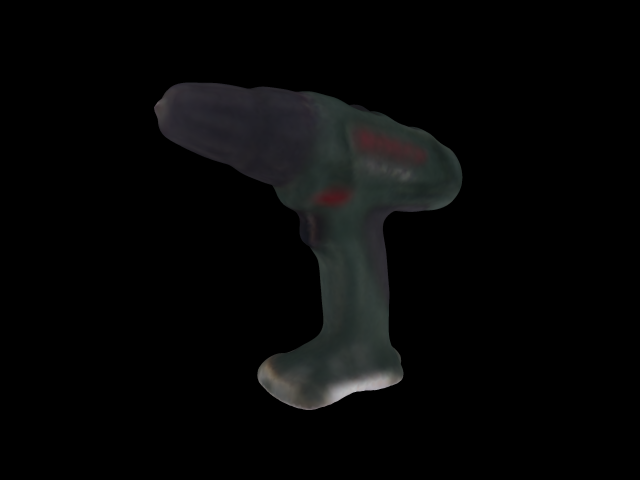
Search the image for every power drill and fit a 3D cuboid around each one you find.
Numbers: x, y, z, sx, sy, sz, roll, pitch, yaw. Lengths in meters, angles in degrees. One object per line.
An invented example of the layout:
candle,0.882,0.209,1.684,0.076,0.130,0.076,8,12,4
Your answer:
power drill,0.004,0.001,0.400,0.230,0.208,0.075,-8,14,-34
